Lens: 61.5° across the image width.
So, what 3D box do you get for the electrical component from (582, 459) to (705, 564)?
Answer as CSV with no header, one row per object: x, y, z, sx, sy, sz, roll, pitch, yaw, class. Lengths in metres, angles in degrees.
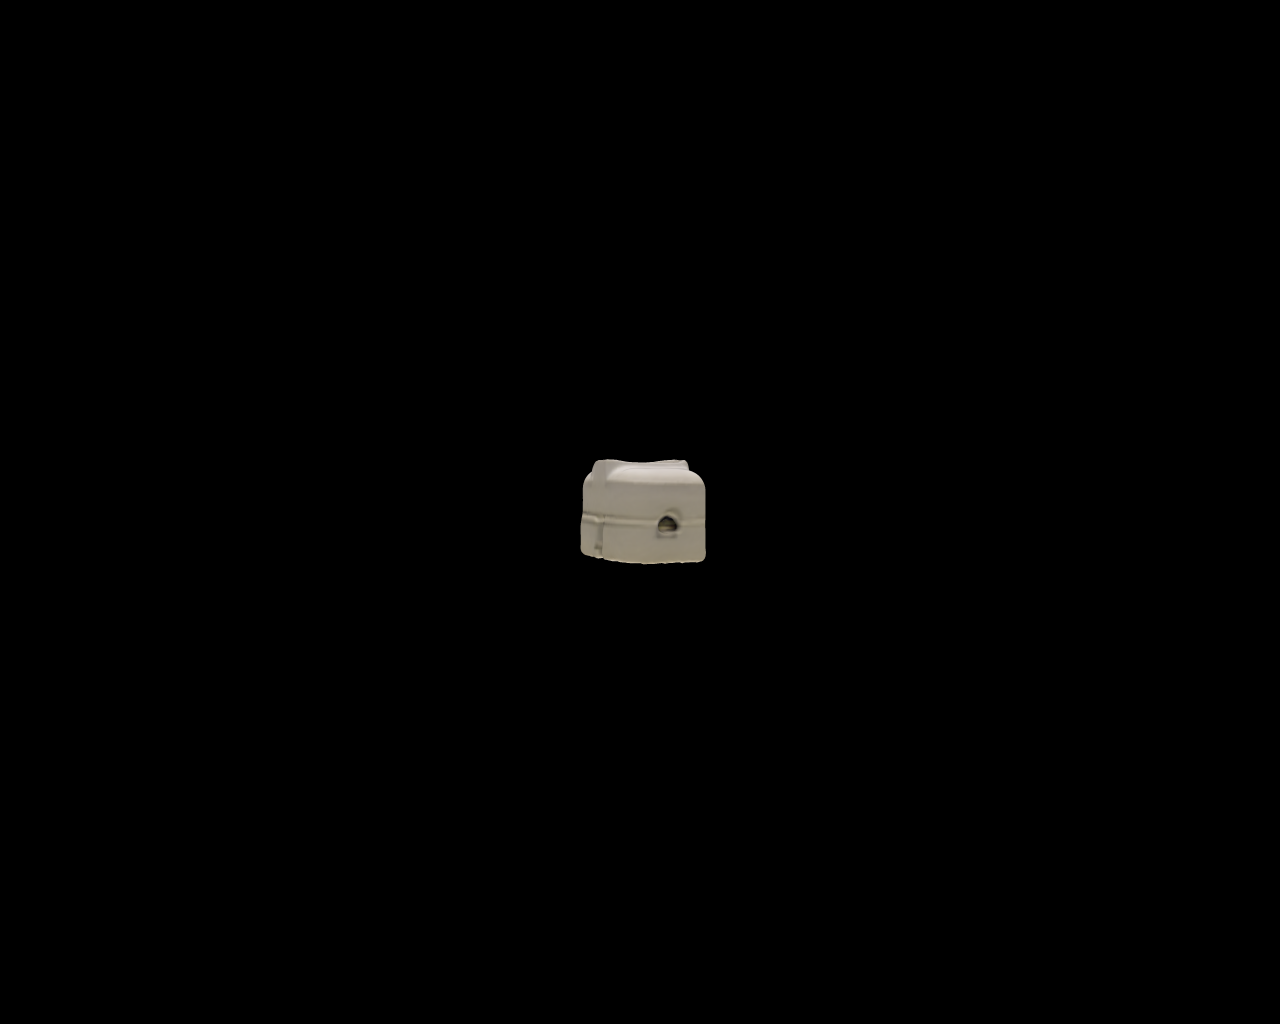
0.001,-0.003,0.650,0.054,0.059,0.095,-1,3,-19,electrical component
